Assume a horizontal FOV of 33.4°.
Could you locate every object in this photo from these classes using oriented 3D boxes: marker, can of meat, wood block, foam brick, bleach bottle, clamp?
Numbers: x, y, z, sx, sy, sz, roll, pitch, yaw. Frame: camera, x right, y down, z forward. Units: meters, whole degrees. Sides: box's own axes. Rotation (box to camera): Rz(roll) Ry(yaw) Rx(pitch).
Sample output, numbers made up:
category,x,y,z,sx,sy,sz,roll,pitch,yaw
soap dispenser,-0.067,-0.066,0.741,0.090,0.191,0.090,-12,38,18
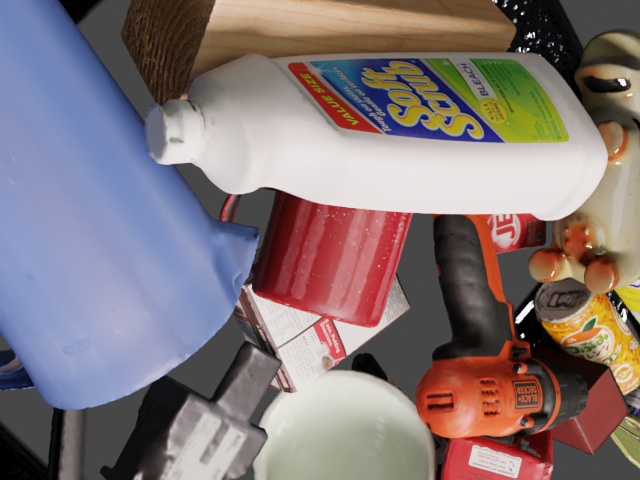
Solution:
category,x,y,z,sx,sy,sz,roll,pitch,yaw
marker,0.060,0.124,0.784,0.020,0.020,0.121,-50,122,-16
can of meat,0.295,0.145,0.924,0.084,0.058,0.102,-51,122,-16
wood block,0.001,-0.123,0.635,0.205,0.091,0.090,-1,133,-34
foam brick,0.192,0.124,0.838,0.053,0.078,0.051,-44,119,-22
bleach bottle,0.031,-0.054,0.571,0.250,0.102,0.068,-5,146,-32
clamp,-0.169,0.165,0.615,0.120,0.039,0.171,-19,96,-19

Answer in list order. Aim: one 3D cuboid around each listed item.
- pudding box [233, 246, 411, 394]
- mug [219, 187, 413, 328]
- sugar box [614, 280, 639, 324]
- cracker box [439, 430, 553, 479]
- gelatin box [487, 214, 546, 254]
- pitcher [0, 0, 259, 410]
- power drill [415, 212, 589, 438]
category,x,y,z,sx,sy,sz,roll,pitch,yaw
pudding box,-0.002,0.035,0.714,0.113,0.039,0.090,-35,114,-27
mug,-0.004,0.001,0.640,0.117,0.093,0.081,16,89,0
sugar box,0.292,0.017,0.904,0.093,0.048,0.176,-52,123,-13
cracker box,0.108,0.236,0.755,0.164,0.072,0.214,10,93,-77
gelatin box,0.134,-0.035,0.797,0.073,0.030,0.089,-9,103,-32
pitcher,-0.159,-0.037,0.550,0.149,0.145,0.242,-46,118,-33
power drill,0.121,0.036,0.709,0.184,0.057,0.187,8,72,-53
